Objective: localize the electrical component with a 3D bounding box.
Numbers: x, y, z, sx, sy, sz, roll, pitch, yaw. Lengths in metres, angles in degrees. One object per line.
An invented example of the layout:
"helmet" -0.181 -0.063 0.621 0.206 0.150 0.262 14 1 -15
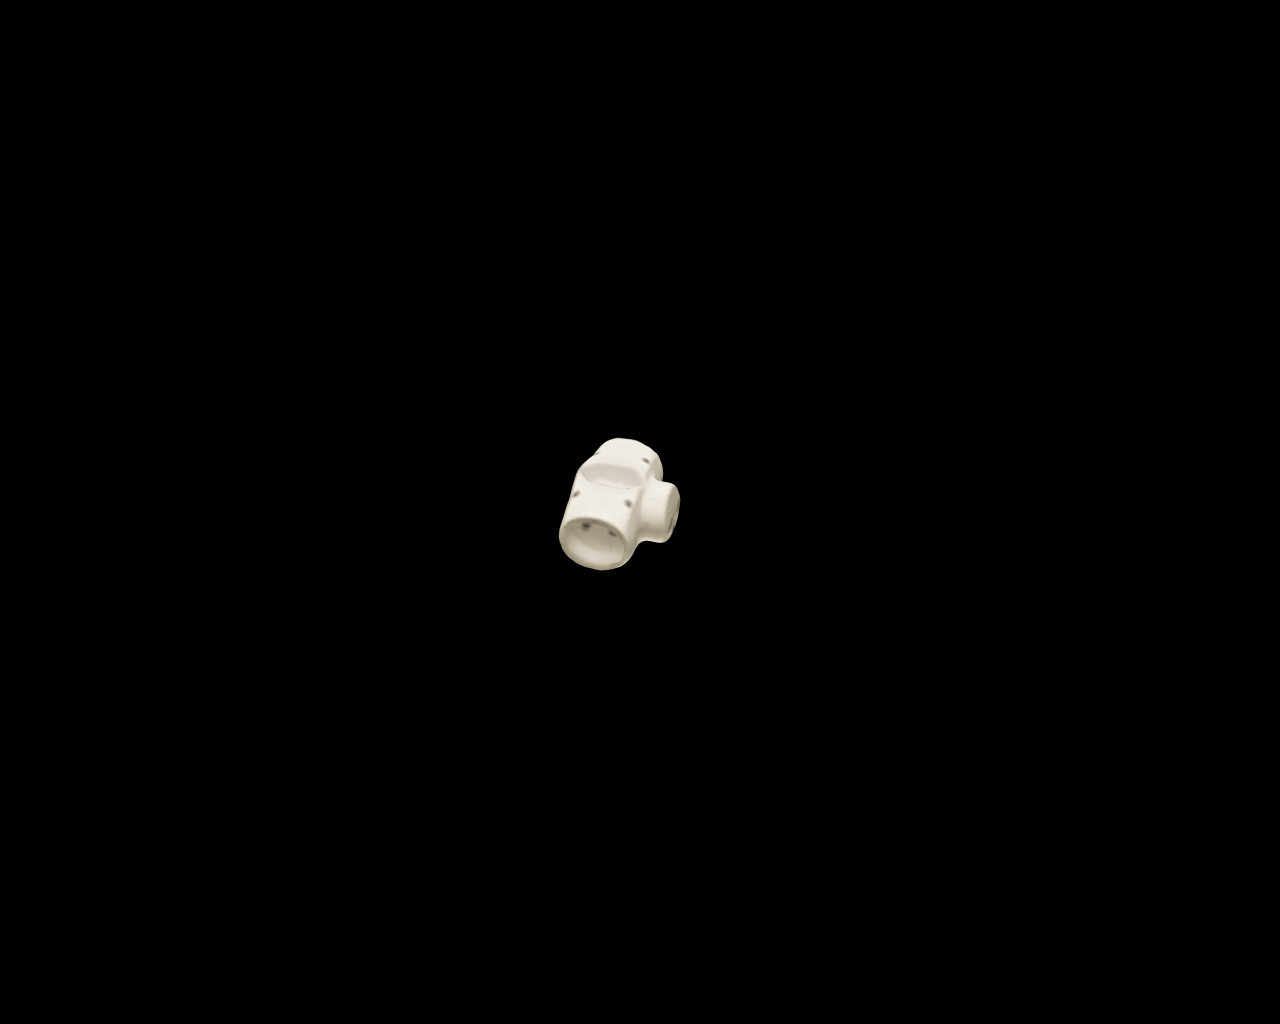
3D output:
"electrical component" 0.001 -0.003 0.650 0.079 0.043 0.077 11 43 12
